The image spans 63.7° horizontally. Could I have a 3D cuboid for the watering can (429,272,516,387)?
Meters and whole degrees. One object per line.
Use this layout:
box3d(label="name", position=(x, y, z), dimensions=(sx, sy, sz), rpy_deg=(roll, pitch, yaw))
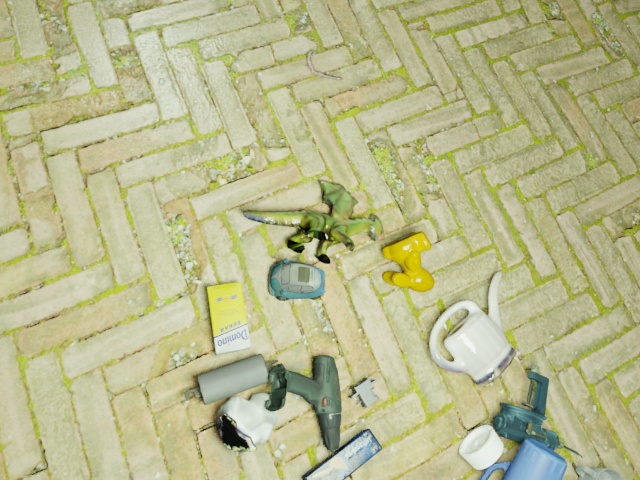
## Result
box3d(label="watering can", position=(0.462, 0.257, 1.448), dimensions=(0.351, 0.102, 0.225), rpy_deg=(-36, 82, -22))

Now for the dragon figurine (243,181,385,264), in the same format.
box3d(label="dragon figurine", position=(0.005, -0.076, 1.503), dimensions=(0.410, 0.119, 0.248), rpy_deg=(25, 50, -4))

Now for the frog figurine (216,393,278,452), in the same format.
box3d(label="frog figurine", position=(-0.173, 0.434, 1.268), dimensions=(0.138, 0.120, 0.162), rpy_deg=(34, 31, 11))
